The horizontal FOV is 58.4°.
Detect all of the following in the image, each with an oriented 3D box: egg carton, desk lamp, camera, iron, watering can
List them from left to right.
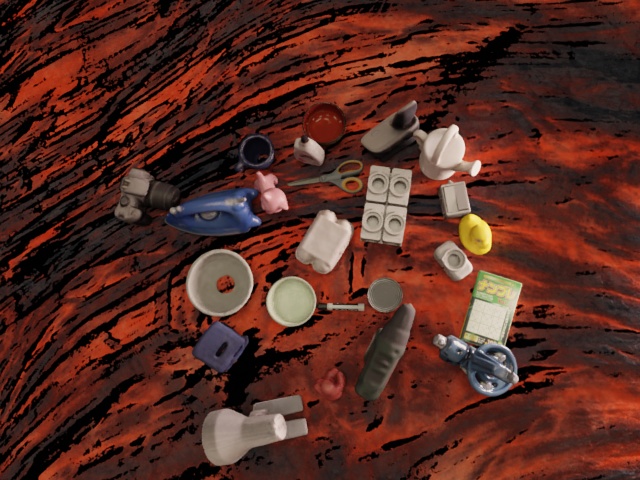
[{"bbox_3d":[-0.440,-0.106,1.468,0.136,0.101,0.143,13,83,6],"label":"camera"},{"bbox_3d":[-0.283,-0.074,1.430,0.258,0.141,0.119,-8,81,3],"label":"iron"},{"bbox_3d":[-0.144,0.427,1.307,0.203,0.213,0.118,-14,80,2],"label":"desk lamp"},{"bbox_3d":[0.013,0.005,1.432,0.107,0.069,0.150,29,85,8],"label":"egg carton"},{"bbox_3d":[0.304,-0.215,1.380,0.172,0.194,0.101,13,83,7],"label":"watering can"}]

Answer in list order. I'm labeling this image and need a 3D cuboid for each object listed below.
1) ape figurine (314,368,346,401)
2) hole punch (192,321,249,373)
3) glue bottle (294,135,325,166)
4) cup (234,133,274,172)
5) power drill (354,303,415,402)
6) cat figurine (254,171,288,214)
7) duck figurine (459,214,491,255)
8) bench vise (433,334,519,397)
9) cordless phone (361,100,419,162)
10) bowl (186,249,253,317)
[{"bbox_3d":[0.023,0.349,1.368,0.077,0.092,0.076,-5,81,4],"label":"ape figurine"},{"bbox_3d":[-0.242,0.261,1.402,0.101,0.091,0.109,35,85,9],"label":"hole punch"},{"bbox_3d":[-0.032,-0.229,1.419,0.078,0.173,0.037,12,82,7],"label":"glue bottle"},{"bbox_3d":[-0.165,-0.207,1.465,0.118,0.095,0.091,-42,80,-3],"label":"cup"},{"bbox_3d":[0.150,0.252,1.314,0.075,0.208,0.230,25,84,8],"label":"power drill"},{"bbox_3d":[-0.126,-0.116,1.437,0.067,0.118,0.128,-28,80,0],"label":"cat figurine"},{"bbox_3d":[0.384,-0.018,1.399,0.077,0.086,0.104,-24,80,1],"label":"duck figurine"},{"bbox_3d":[0.353,0.286,1.287,0.207,0.220,0.121,10,82,6],"label":"bench vise"},{"bbox_3d":[0.174,-0.278,1.404,0.147,0.185,0.094,-39,80,-2],"label":"cordless phone"},{"bbox_3d":[-0.243,0.109,1.433,0.167,0.075,0.167,-1,81,4],"label":"bowl"}]
